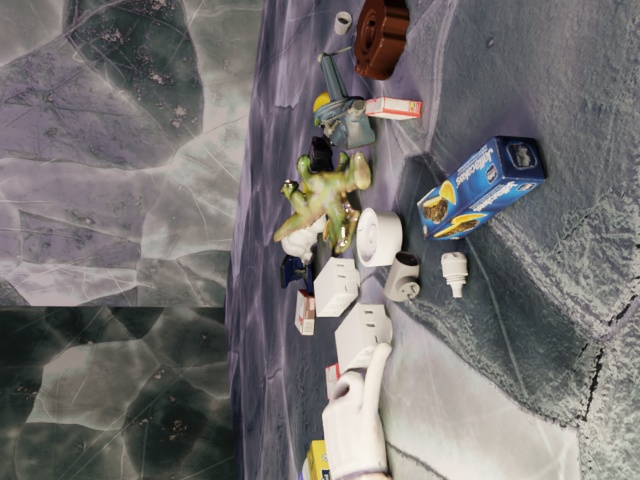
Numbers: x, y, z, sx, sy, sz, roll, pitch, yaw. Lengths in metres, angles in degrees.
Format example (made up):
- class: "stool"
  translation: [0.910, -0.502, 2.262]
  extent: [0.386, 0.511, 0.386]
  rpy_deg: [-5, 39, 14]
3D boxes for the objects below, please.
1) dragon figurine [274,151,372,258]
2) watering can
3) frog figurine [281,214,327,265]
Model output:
- class: "dragon figurine"
  translation: [0.004, -0.061, 1.213]
  extent: [0.122, 0.248, 0.402]
  rpy_deg: [8, -49, -29]
- class: "watering can"
  translation: [0.073, 0.345, 0.947]
  extent: [0.104, 0.230, 0.339]
  rpy_deg: [3, -37, -17]
- class: "frog figurine"
  translation: [-0.043, -0.031, 1.405]
  extent: [0.123, 0.155, 0.140]
  rpy_deg: [27, 50, 13]
